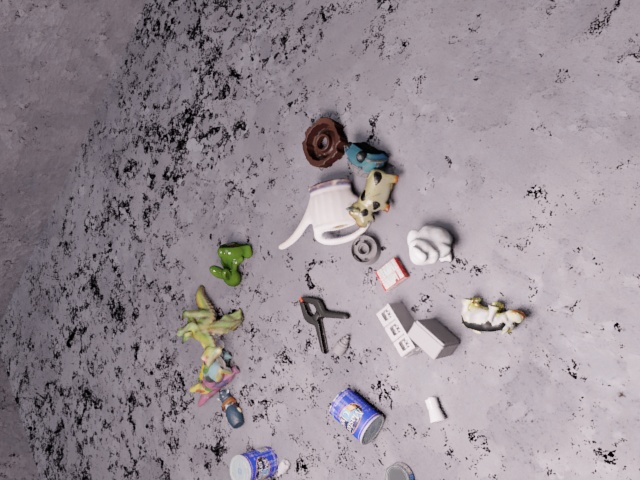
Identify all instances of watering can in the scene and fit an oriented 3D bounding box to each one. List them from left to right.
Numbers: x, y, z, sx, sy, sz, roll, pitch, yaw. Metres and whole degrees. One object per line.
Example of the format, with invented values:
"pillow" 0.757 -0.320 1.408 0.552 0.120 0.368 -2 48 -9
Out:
"watering can" 0.005 -0.088 1.757 0.346 0.103 0.227 -11 77 18

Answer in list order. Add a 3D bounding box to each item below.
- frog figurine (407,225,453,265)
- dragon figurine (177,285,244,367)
"frog figurine" 0.306 0.013 1.483 0.139 0.159 0.121 36 105 36
"dragon figurine" -0.416 0.315 2.020 0.243 0.119 0.420 0 39 6
